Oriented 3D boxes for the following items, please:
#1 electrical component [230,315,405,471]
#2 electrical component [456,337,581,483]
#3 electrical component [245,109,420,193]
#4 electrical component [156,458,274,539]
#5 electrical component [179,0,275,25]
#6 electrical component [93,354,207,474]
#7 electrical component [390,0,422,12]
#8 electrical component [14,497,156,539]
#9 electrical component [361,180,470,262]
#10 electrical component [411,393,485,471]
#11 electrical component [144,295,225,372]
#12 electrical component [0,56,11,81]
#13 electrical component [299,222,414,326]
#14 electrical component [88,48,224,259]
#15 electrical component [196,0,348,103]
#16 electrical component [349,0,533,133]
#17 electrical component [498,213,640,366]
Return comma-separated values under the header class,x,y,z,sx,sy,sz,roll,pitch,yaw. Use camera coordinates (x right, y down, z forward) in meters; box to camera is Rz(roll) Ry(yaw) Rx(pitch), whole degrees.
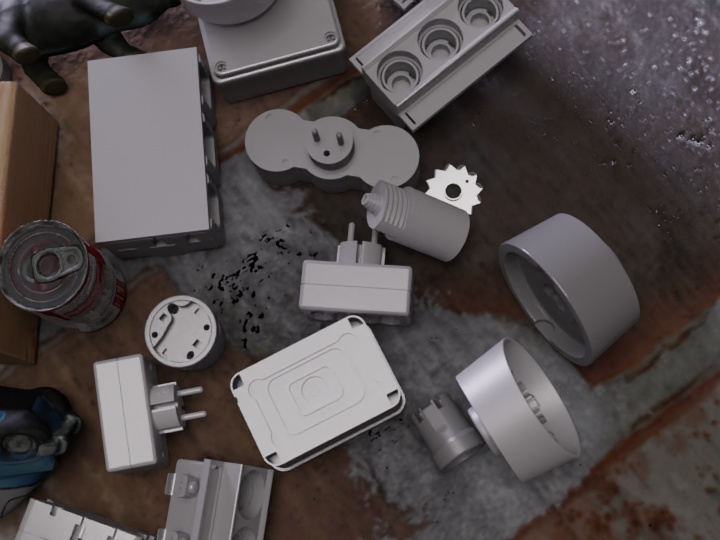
class,x,y,z,sx,sy,sz,roll,pitch,yaw
electrical component,-0.030,0.093,0.806,0.113,0.057,0.078,-27,76,-2
electrical component,0.115,0.101,0.774,0.064,0.099,0.099,-33,77,3
electrical component,-0.022,-0.095,0.840,0.138,0.073,0.052,9,78,7
electrical component,-0.109,0.201,0.783,0.063,0.079,0.121,1,76,28
electrical component,-0.104,-0.241,0.825,0.099,0.064,0.099,-1,77,4
electrical component,-0.155,0.107,0.818,0.076,0.047,0.083,-11,77,0
electrical component,0.021,-0.271,0.882,0.079,0.063,0.121,-45,78,-6
electrical component,-0.207,0.210,0.796,0.089,0.050,0.055,17,79,8
electrical component,0.038,-0.040,0.819,0.081,0.043,0.043,21,78,-23
electrical component,0.064,0.120,0.801,0.040,0.040,0.046,-32,71,-3
electrical component,-0.133,0.051,0.829,0.055,0.047,0.055,-1,77,4
electrical component,-0.320,-0.168,0.890,0.045,0.055,0.045,-1,77,5
electrical component,0.000,0.000,0.830,0.083,0.047,0.075,4,77,6
electrical component,-0.161,-0.091,0.856,0.089,0.061,0.150,-7,77,3
electrical component,-0.075,-0.205,0.878,0.109,0.056,0.108,-15,76,1
electrical component,0.064,-0.171,0.856,0.121,0.063,0.078,-39,77,-5
electrical component,0.158,0.009,0.787,0.060,0.108,0.108,-34,77,-10
